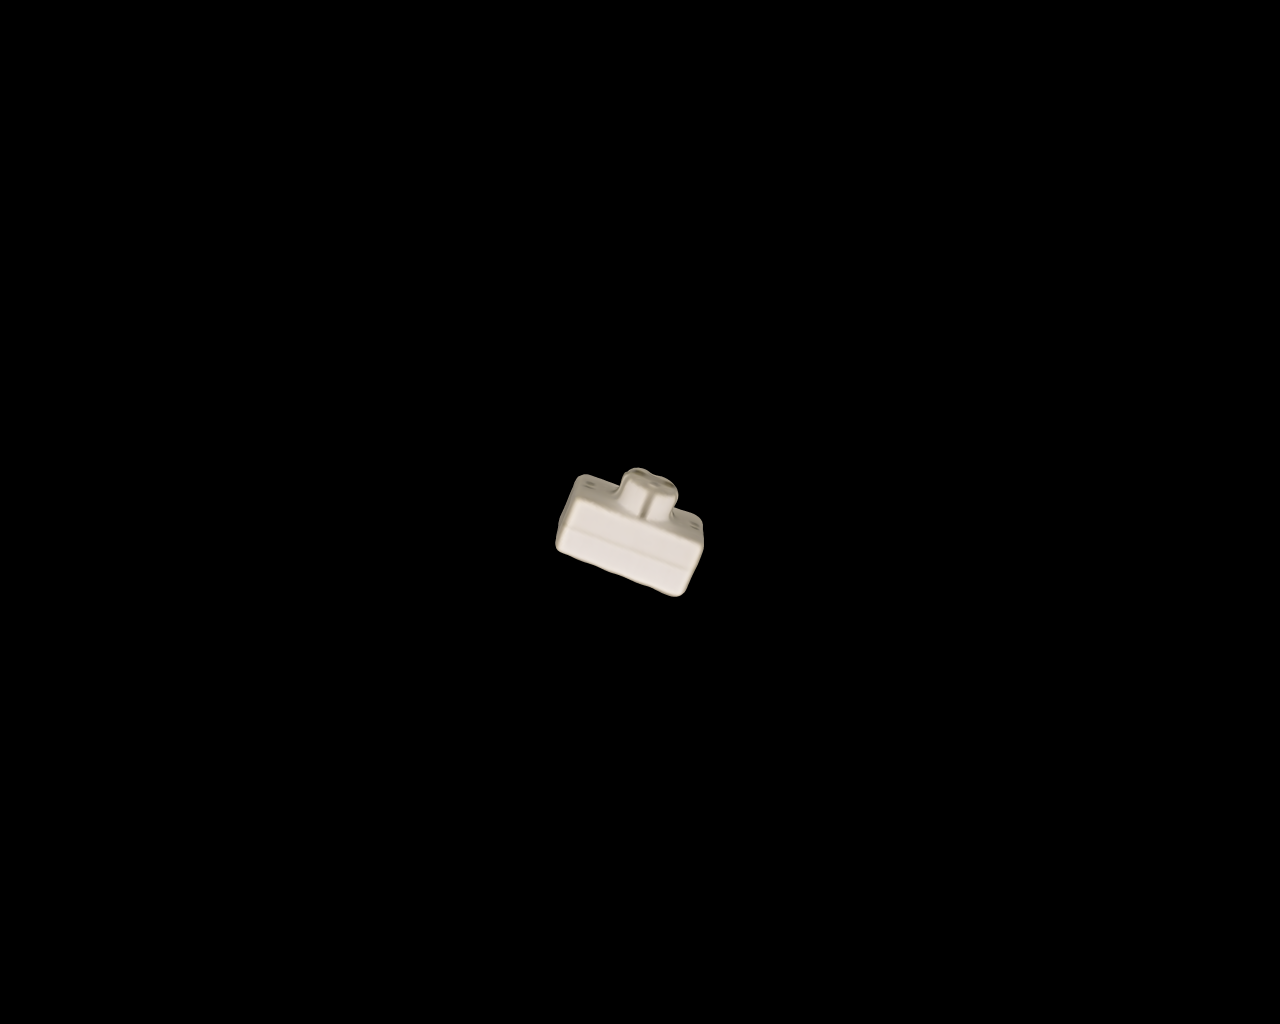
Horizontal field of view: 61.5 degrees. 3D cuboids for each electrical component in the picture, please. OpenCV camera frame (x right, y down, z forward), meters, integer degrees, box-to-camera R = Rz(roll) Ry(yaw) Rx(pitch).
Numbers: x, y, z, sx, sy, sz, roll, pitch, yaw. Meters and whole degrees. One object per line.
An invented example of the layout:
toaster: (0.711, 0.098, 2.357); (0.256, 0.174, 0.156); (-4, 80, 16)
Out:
electrical component: (0.001, -0.003, 0.650); (0.083, 0.075, 0.047); (21, 18, -7)
